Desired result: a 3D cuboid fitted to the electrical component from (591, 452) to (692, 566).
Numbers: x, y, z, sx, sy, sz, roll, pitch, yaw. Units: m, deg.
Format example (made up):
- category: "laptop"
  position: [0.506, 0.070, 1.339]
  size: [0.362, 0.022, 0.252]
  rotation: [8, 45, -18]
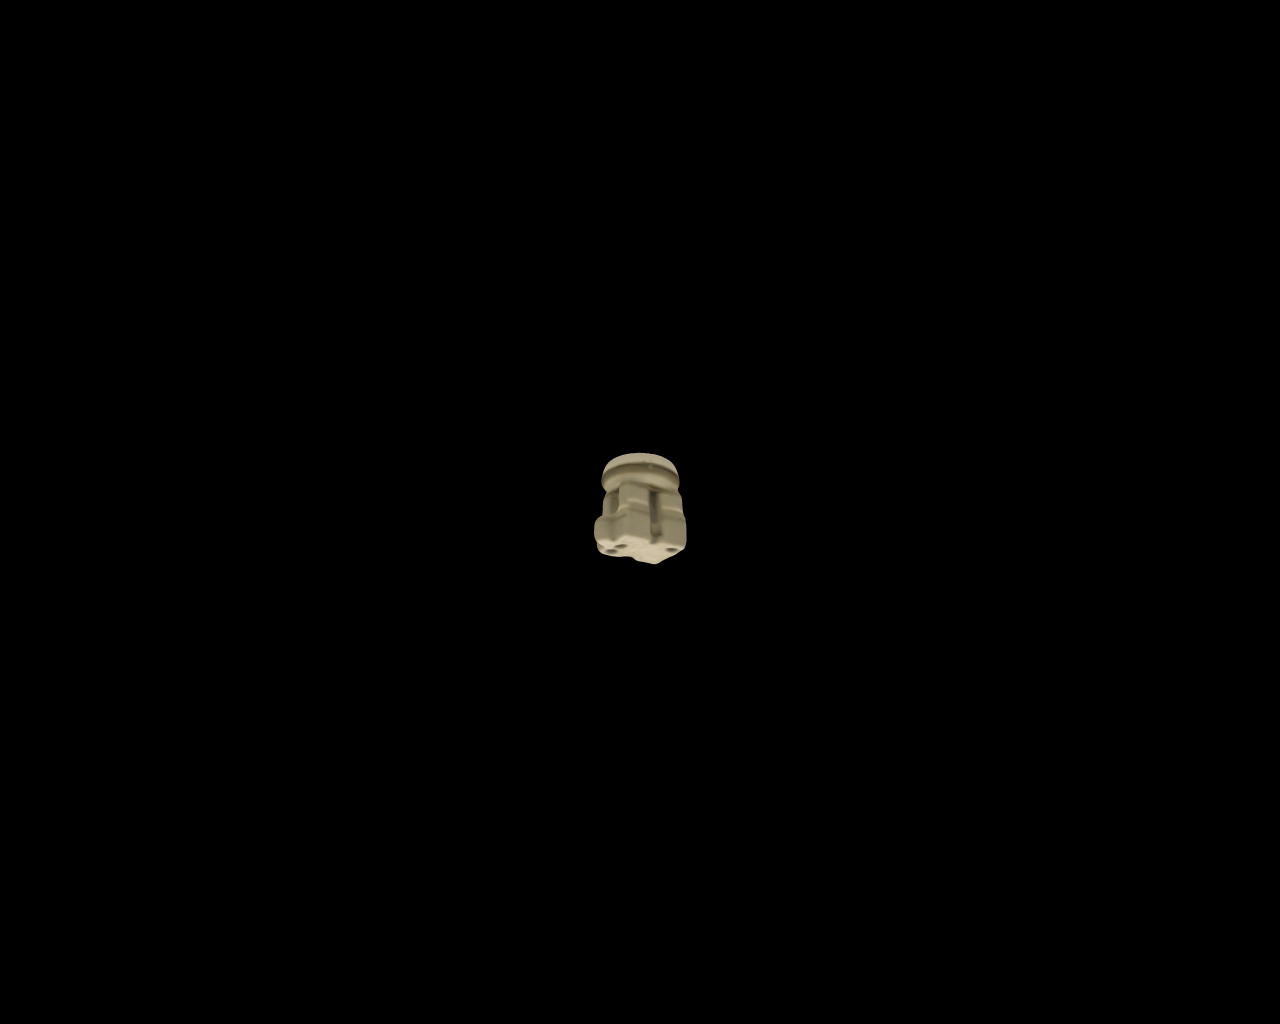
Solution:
- category: "electrical component"
  position: [0.001, -0.003, 0.650]
  size: [0.066, 0.055, 0.048]
  rotation: [14, -27, -29]
